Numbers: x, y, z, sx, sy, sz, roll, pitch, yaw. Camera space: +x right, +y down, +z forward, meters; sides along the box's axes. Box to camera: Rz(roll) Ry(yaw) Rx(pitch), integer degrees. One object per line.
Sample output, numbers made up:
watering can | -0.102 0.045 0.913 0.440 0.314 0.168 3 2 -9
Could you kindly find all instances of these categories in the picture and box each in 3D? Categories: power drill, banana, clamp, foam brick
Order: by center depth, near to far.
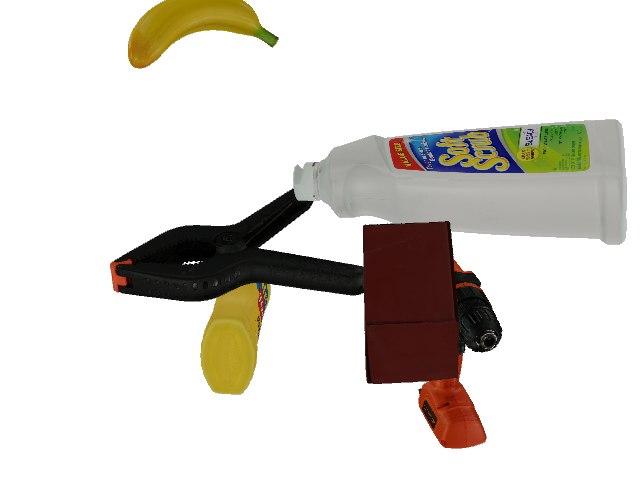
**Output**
foam brick | 0.050 0.034 0.600 0.051 0.078 0.053 -1 -44 3
clamp | -0.075 0.007 0.919 0.210 0.036 0.164 -7 32 -9
banana | -0.120 -0.205 1.014 0.070 0.037 0.197 45 39 19
power drill | 0.148 0.125 1.144 0.057 0.188 0.184 -4 24 -9

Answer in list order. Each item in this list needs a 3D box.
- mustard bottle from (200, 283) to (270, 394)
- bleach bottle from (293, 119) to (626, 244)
mustard bottle | -0.089 0.078 1.174 0.058 0.096 0.191 2 28 3
bleach bottle | 0.102 -0.044 0.816 0.251 0.068 0.102 -1 37 14
